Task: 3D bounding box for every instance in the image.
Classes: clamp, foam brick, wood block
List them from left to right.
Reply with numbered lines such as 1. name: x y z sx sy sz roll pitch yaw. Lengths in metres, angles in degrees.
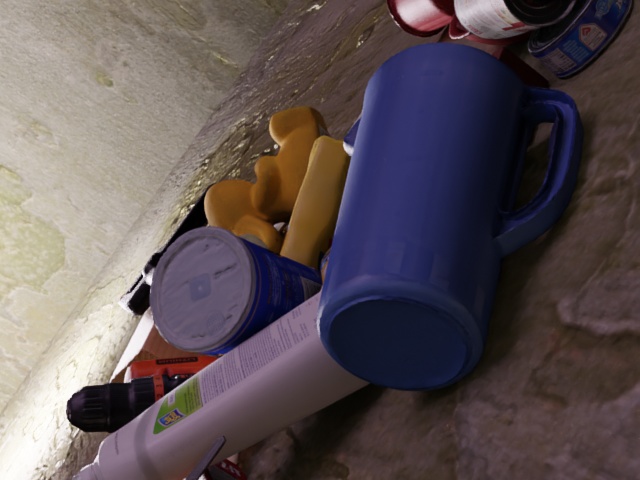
1. clamp: -0.189 0.040 1.253 0.210 0.036 0.164 -44 16 40
2. wood block: -0.162 0.102 1.289 0.091 0.090 0.206 -43 18 40
3. foam brick: 0.144 -0.107 0.867 0.051 0.053 0.078 -38 21 48

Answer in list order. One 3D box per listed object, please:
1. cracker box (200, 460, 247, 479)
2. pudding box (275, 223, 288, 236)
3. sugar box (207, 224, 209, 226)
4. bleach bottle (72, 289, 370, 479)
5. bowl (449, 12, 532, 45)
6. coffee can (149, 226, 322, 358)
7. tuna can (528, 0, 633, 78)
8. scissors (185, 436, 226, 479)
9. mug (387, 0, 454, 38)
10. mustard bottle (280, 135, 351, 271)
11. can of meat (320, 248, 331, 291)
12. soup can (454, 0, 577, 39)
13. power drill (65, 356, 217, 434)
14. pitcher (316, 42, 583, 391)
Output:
1. cracker box: -0.113 0.254 0.813 0.164 0.072 0.214 -55 14 -5
2. pudding box: -0.037 -0.017 1.268 0.090 0.039 0.113 -55 13 -3
3. sugar box: -0.104 0.047 1.222 0.048 0.093 0.176 -50 14 17
4. bleach bottle: -0.074 0.126 0.815 0.251 0.068 0.102 -30 16 2
5. bowl: 0.194 -0.239 1.004 0.162 0.055 0.162 -49 15 18
6. coffee can: -0.062 0.055 0.909 0.103 0.140 0.103 -9 71 29
7. tuna can: 0.207 -0.174 0.856 0.086 0.033 0.086 -49 15 17
8. scissors: -0.132 0.217 0.778 0.201 0.016 0.096 -56 13 -4
9. mug: 0.147 -0.296 1.254 0.117 0.093 0.082 -21 5 -25
10. mustard bottle: -0.006 0.001 1.031 0.096 0.058 0.191 57 -129 -77
11. can of meat: 0.044 0.016 0.896 0.102 0.057 0.084 -51 12 11
12. soup can: 0.157 -0.202 0.868 0.068 0.068 0.102 -55 14 -4
13. power drill: -0.141 0.146 0.994 0.188 0.184 0.057 178 92 -78
14. pitcher: 0.083 -0.020 0.742 0.149 0.145 0.242 123 168 -46
